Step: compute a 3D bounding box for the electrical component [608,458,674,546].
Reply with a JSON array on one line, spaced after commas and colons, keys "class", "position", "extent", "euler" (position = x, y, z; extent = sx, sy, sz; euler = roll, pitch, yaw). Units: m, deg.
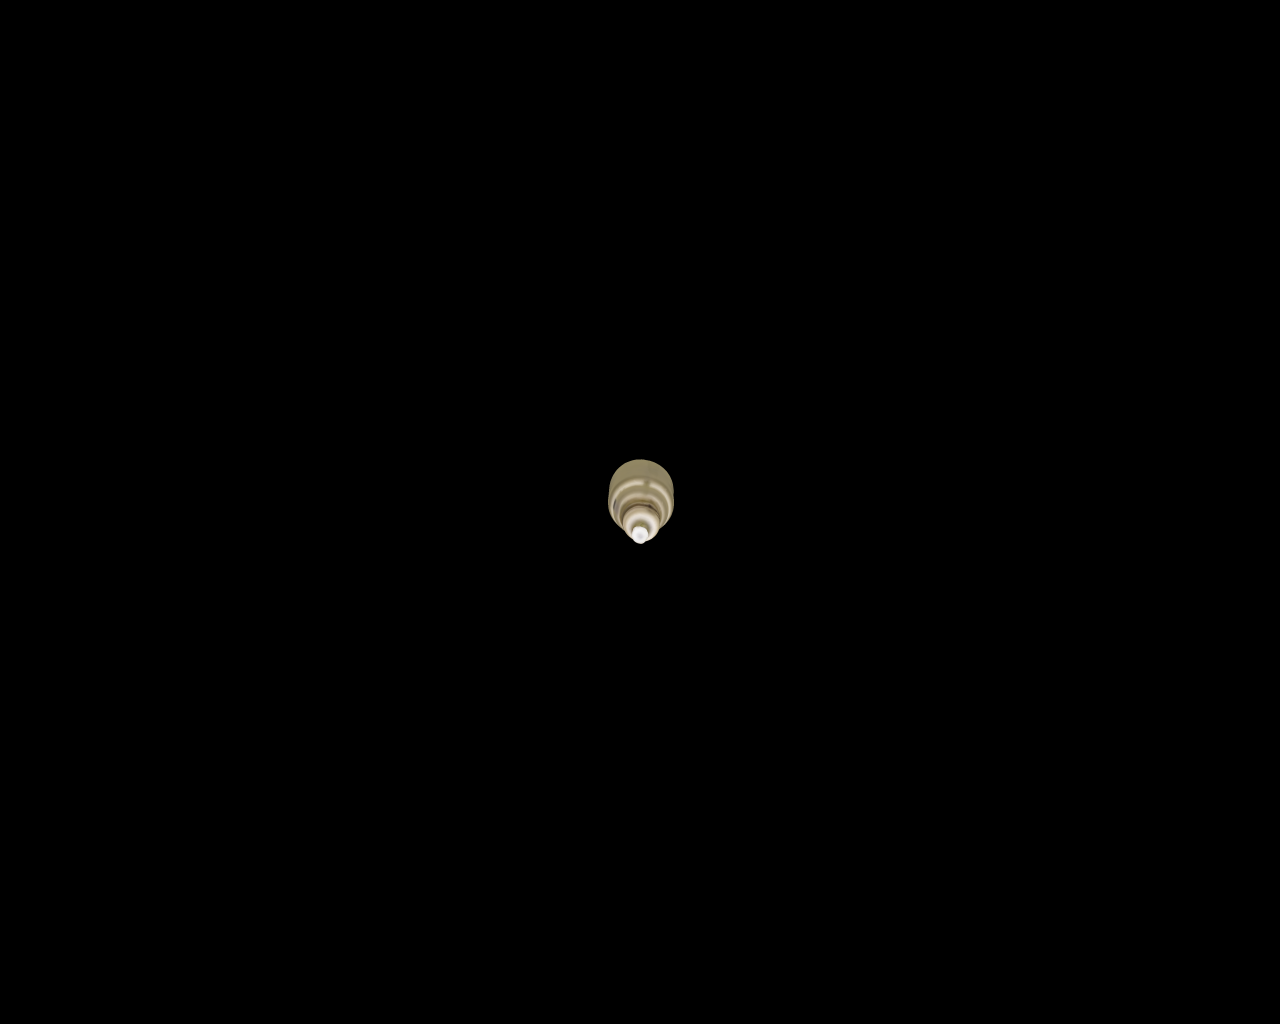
[{"class": "electrical component", "position": [0.001, -0.003, 0.650], "extent": [0.040, 0.040, 0.078], "euler": [0, 25, 0]}]
